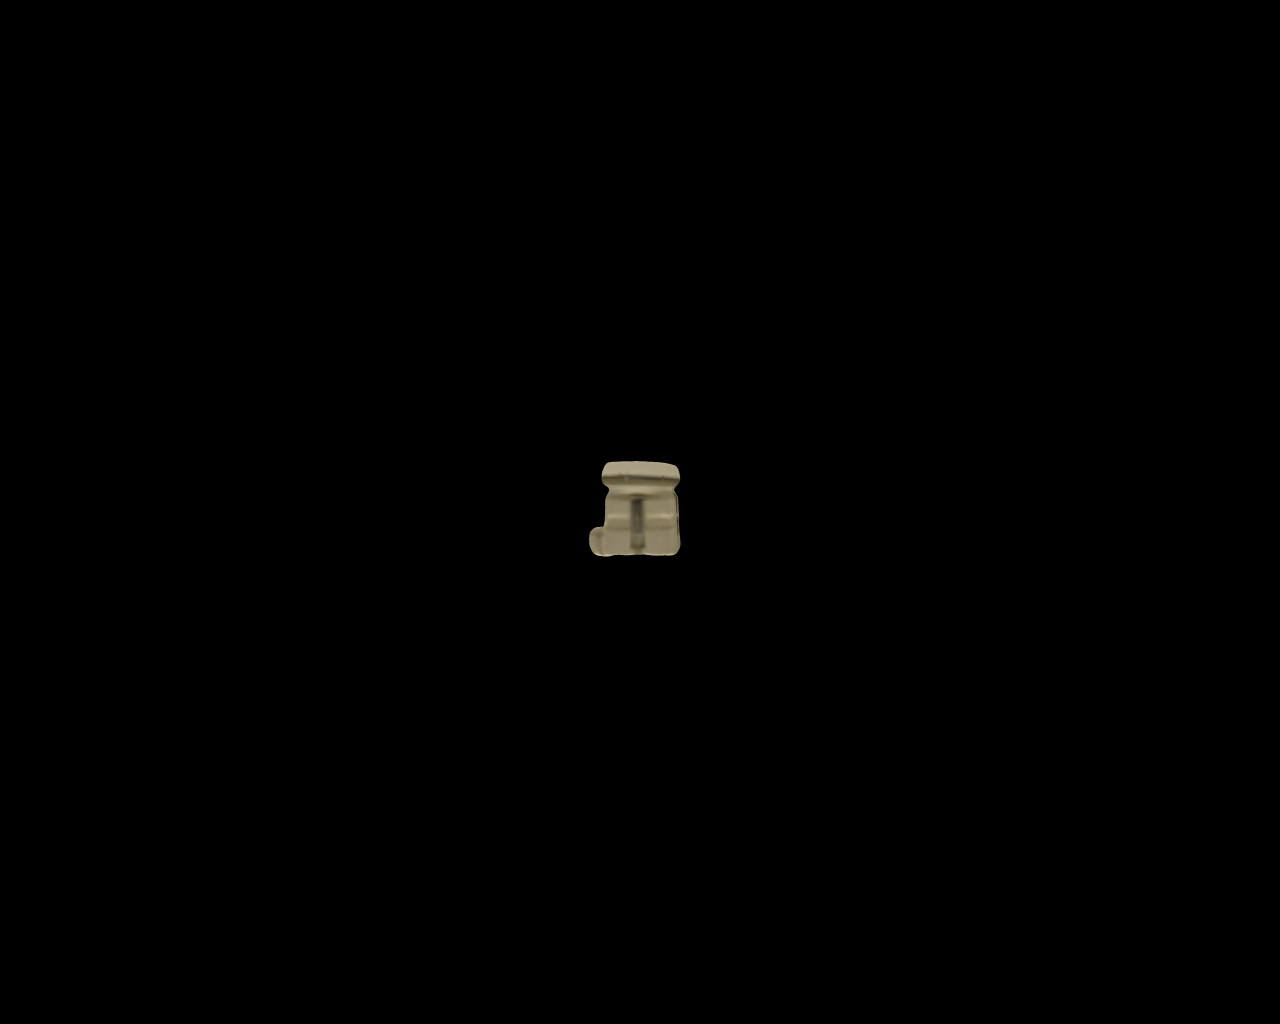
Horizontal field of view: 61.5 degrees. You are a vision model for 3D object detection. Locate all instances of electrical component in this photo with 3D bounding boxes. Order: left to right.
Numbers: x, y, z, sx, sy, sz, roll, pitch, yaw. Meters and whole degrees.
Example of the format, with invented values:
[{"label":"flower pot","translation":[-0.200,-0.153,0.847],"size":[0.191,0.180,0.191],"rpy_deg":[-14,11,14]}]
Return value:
[{"label":"electrical component","translation":[0.001,-0.003,0.650],"size":[0.066,0.055,0.048],"rpy_deg":[0,0,4]}]
